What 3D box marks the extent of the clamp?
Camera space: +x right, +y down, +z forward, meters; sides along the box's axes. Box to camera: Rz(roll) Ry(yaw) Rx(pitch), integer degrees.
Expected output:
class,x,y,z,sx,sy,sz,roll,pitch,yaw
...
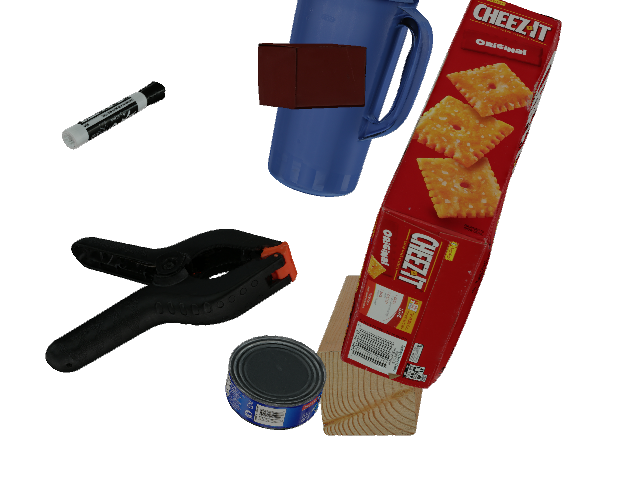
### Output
class,x,y,z,sx,sy,sz,roll,pitch,yaw
clamp,-0.104,0.036,0.716,0.172,0.120,0.039,-7,-43,16

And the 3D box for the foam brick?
class,x,y,z,sx,sy,sz,roll,pitch,yaw
foam brick,-0.007,-0.137,0.888,0.078,0.051,0.053,-8,16,-38

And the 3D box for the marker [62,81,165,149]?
class,x,y,z,sx,sy,sz,roll,pitch,yaw
marker,-0.187,-0.117,0.982,0.020,0.020,0.120,0,29,42

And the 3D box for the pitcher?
class,x,y,z,sx,sy,sz,roll,pitch,yaw
pitcher,0.025,-0.173,1.203,0.145,0.243,0.149,10,22,-11

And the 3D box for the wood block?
class,x,y,z,sx,sy,sz,roll,pitch,yaw
wood block,0.059,0.110,1.088,0.091,0.090,0.206,-2,18,10

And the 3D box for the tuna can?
class,x,y,z,sx,sy,sz,roll,pitch,yaw
tuna can,-0.040,0.124,0.932,0.086,0.034,0.086,8,37,-6

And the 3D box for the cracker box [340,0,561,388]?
class,x,y,z,sx,sy,sz,roll,pitch,yaw
cracker box,0.089,-0.032,0.707,0.072,0.213,0.164,20,-39,7
